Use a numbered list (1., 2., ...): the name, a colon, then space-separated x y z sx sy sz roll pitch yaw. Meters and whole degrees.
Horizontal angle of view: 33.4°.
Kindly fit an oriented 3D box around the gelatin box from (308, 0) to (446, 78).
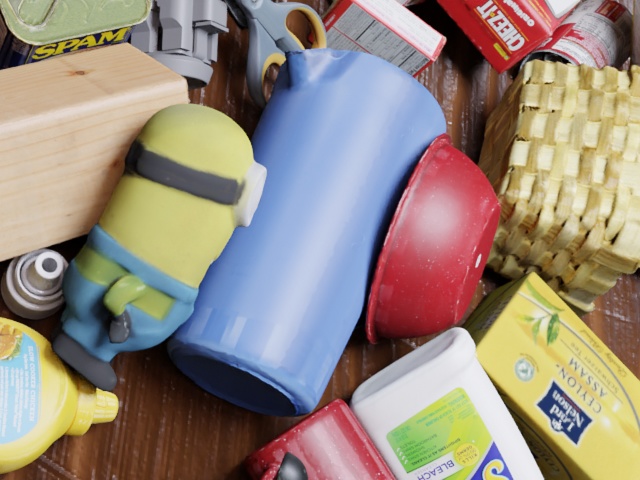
1. gelatin box: 0.046 -0.162 0.858 0.089 0.073 0.030 33 61 -12

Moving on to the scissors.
1. scissors: -0.054 -0.155 0.773 0.201 0.016 0.096 20 90 -58

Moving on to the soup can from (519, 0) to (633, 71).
1. soup can: 0.233 -0.164 0.953 0.068 0.069 0.102 48 59 -4

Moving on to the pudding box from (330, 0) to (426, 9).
1. pudding box: 0.037 -0.247 0.904 0.089 0.039 0.113 -18 81 -31

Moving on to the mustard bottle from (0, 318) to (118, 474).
1. mustard bottle: -0.211 0.091 0.640 0.191 0.058 0.096 13 52 -34

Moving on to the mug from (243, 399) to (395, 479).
1. mug: -0.004 0.163 0.703 0.081 0.093 0.117 57 32 6

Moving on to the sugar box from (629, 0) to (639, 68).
1. sugar box: 0.296 -0.148 0.909 0.048 0.176 0.093 -9 41 4

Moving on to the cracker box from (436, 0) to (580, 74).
1. cracker box: 0.162 -0.263 0.928 0.164 0.072 0.213 48 45 -6

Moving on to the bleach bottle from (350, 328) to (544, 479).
1. bleach bottle: 0.127 0.193 0.757 0.103 0.068 0.251 -33 94 10

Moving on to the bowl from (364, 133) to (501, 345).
1. bowl: 0.088 0.008 0.764 0.055 0.162 0.162 20 60 15

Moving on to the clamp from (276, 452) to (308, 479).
1. clamp: -0.040 0.234 0.651 0.210 0.165 0.036 60 21 -4

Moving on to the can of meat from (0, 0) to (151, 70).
1. can of meat: -0.179 -0.149 0.737 0.101 0.084 0.057 -20 83 -30

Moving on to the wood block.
1. wood block: -0.192 -0.052 0.674 0.205 0.091 0.090 -20 126 -30

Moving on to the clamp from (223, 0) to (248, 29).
1. clamp: -0.099 -0.244 0.838 0.120 0.039 0.171 19 61 -39

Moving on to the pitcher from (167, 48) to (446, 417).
1. pitcher: -0.005 0.001 0.753 0.149 0.145 0.242 25 66 -3
